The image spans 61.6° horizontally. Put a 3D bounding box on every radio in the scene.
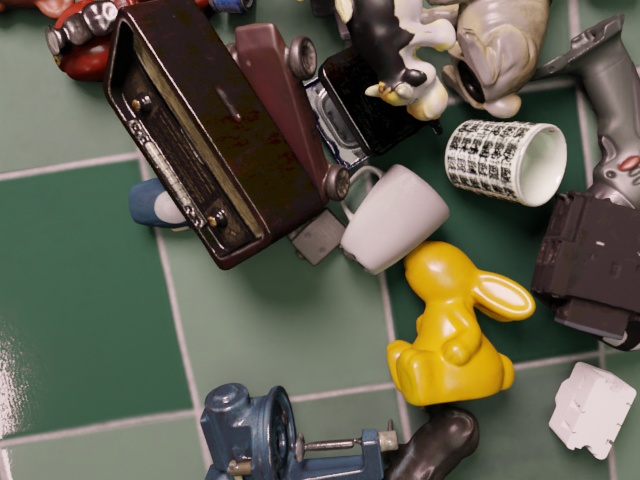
[{"bbox_3d":[-0.106,-0.090,0.498,0.073,0.131,0.229,-32,90,-35],"label":"radio"}]

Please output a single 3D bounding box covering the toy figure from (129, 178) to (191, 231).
[{"bbox_3d":[-0.128,-0.043,0.594,0.155,0.058,0.064,-4,137,-1],"label":"toy figure"}]

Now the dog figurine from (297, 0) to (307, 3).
[{"bbox_3d":[0.022,-0.320,0.494,0.109,0.191,0.219,38,101,19],"label":"dog figurine"}]

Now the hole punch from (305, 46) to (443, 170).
[{"bbox_3d":[0.049,-0.146,0.573,0.116,0.092,0.142,-35,95,-23],"label":"hole punch"}]

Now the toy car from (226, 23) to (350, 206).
[{"bbox_3d":[-0.030,-0.117,0.534,0.089,0.053,0.201,5,132,28],"label":"toy car"}]

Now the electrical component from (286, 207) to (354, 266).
[{"bbox_3d":[-0.001,-0.002,0.616,0.063,0.021,0.094,-44,97,6],"label":"electrical component"}]

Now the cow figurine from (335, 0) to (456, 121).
[{"bbox_3d":[0.066,-0.182,0.487,0.098,0.068,0.167,-25,111,-25],"label":"cow figurine"}]

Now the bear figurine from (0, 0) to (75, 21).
[{"bbox_3d":[-0.303,-0.325,0.515,0.120,0.132,0.195,9,92,5],"label":"bear figurine"}]

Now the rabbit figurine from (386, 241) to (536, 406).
[{"bbox_3d":[0.146,0.082,0.586,0.162,0.122,0.173,-11,79,8],"label":"rabbit figurine"}]

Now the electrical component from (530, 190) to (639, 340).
[{"bbox_3d":[0.281,0.027,0.533,0.115,0.058,0.134,14,89,5],"label":"electrical component"}]

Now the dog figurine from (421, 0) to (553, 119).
[{"bbox_3d":[0.209,-0.233,0.533,0.191,0.121,0.172,-29,98,3],"label":"dog figurine"}]

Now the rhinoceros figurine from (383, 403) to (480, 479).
[{"bbox_3d":[0.113,0.270,0.614,0.073,0.112,0.190,40,88,-8],"label":"rhinoceros figurine"}]

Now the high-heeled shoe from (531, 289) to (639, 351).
[{"bbox_3d":[0.364,0.045,0.586,0.249,0.086,0.145,17,115,-18],"label":"high-heeled shoe"}]

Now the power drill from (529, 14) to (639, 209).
[{"bbox_3d":[0.303,-0.114,0.573,0.232,0.086,0.207,-35,93,5],"label":"power drill"}]

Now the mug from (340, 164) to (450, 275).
[{"bbox_3d":[0.065,-0.024,0.579,0.110,0.080,0.107,40,87,11],"label":"mug"}]

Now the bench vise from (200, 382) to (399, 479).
[{"bbox_3d":[-0.028,0.258,0.607,0.241,0.129,0.223,-9,98,8],"label":"bench vise"}]

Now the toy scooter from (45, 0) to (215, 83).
[{"bbox_3d":[-0.194,-0.216,0.526,0.184,0.135,0.075,-24,100,4],"label":"toy scooter"}]

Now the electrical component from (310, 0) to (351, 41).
[{"bbox_3d":[0.023,-0.254,0.535,0.075,0.047,0.119,-7,55,2],"label":"electrical component"}]
